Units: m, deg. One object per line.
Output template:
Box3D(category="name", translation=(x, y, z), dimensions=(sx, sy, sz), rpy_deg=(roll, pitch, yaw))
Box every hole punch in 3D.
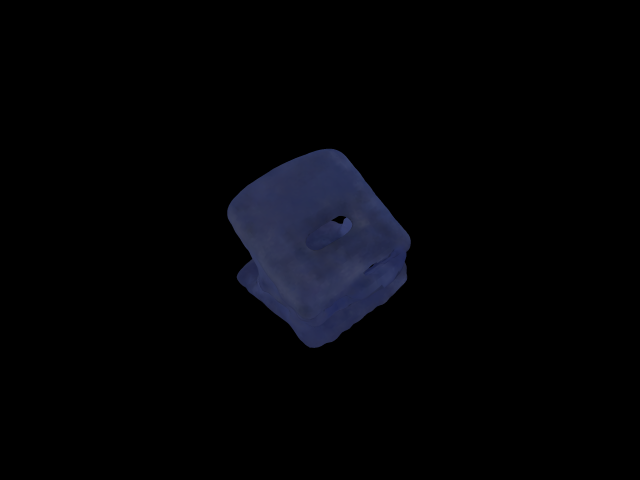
Box3D(category="hole punch", translation=(0.004, 0.001, 0.400), dimensions=(0.109, 0.091, 0.100), rpy_deg=(-33, 53, -29))
